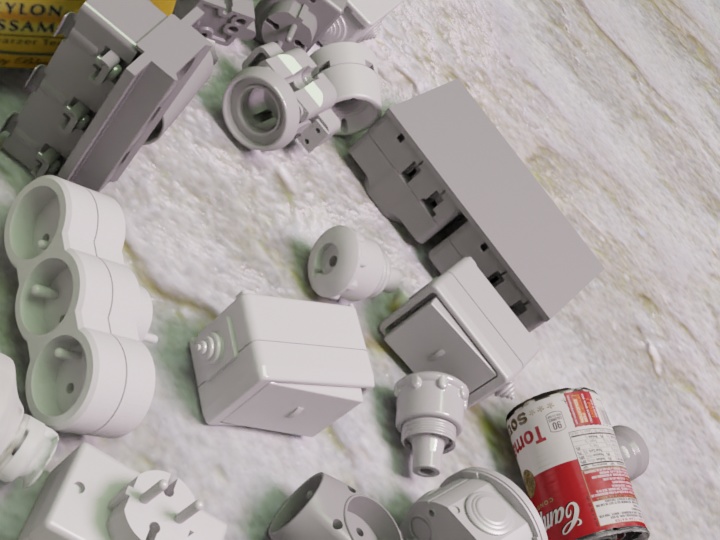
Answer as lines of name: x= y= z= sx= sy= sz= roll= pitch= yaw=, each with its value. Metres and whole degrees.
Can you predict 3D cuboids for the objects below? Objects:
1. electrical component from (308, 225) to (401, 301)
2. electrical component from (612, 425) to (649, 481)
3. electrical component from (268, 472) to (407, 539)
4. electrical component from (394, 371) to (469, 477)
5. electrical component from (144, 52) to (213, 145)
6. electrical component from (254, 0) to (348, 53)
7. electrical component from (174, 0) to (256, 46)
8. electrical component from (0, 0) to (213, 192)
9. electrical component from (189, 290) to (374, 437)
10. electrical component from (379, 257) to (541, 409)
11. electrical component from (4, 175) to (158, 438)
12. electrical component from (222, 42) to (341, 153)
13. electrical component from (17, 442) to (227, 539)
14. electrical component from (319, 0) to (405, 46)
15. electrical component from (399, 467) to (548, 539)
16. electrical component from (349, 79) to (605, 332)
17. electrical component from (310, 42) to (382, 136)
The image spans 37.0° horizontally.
electrical component: x=0.000 y=0.000 z=0.707 sx=0.062 sy=0.048 sz=0.048 roll=19 pitch=48 yaw=-42
electrical component: x=0.178 y=0.137 z=0.771 sx=0.046 sy=0.040 sz=0.040 roll=-16 pitch=72 yaw=-43
electrical component: x=-0.011 y=0.157 z=0.563 sx=0.077 sy=0.044 sz=0.079 roll=44 pitch=26 yaw=-7
electrical component: x=0.043 y=0.097 z=0.671 sx=0.048 sy=0.048 sz=0.062 roll=26 pitch=52 yaw=-27
electrical component: x=-0.141 y=-0.128 z=0.676 sx=0.079 sy=0.043 sz=0.077 roll=39 pitch=40 yaw=-12
electrical component: x=-0.049 y=-0.182 z=0.787 sx=0.047 sy=0.066 sz=0.076 roll=35 pitch=41 yaw=-18
electrical component: x=-0.105 y=-0.198 z=0.764 sx=0.066 sy=0.048 sz=0.055 roll=11 pitch=60 yaw=-38
electrical component: x=-0.142 y=-0.094 z=0.585 sx=0.063 sy=0.121 sz=0.078 roll=39 pitch=40 yaw=-8
electrical component: x=-0.048 y=0.055 z=0.602 sx=0.096 sy=0.062 sz=0.061 roll=9 pitch=54 yaw=-39
electrical component: x=0.069 y=0.052 z=0.716 sx=0.096 sy=0.062 sz=0.061 roll=52 pitch=39 yaw=3
electrical component: x=-0.133 y=0.021 z=0.557 sx=0.074 sy=0.052 sz=0.138 roll=22 pitch=44 yaw=-52
electrical component: x=-0.057 y=-0.114 z=0.734 sx=0.078 sy=0.058 sz=0.057 roll=51 pitch=36 yaw=0
electrical component: x=-0.100 y=0.116 z=0.494 sx=0.083 sy=0.076 sz=0.047 roll=35 pitch=41 yaw=-18
electrical component: x=-0.018 y=-0.227 z=0.867 sx=0.099 sy=0.048 sz=0.099 roll=46 pitch=39 yaw=-5
electrical component: x=0.063 y=0.157 z=0.613 sx=0.051 sy=0.080 sz=0.080 roll=-18 pitch=73 yaw=-43
electrical component: x=0.086 y=-0.043 z=0.809 sx=0.186 sy=0.060 sz=0.105 roll=53 pitch=39 yaw=4
electrical component: x=-0.012 y=-0.132 z=0.794 sx=0.055 sy=0.055 sz=0.047 roll=12 pitch=56 yaw=-37
